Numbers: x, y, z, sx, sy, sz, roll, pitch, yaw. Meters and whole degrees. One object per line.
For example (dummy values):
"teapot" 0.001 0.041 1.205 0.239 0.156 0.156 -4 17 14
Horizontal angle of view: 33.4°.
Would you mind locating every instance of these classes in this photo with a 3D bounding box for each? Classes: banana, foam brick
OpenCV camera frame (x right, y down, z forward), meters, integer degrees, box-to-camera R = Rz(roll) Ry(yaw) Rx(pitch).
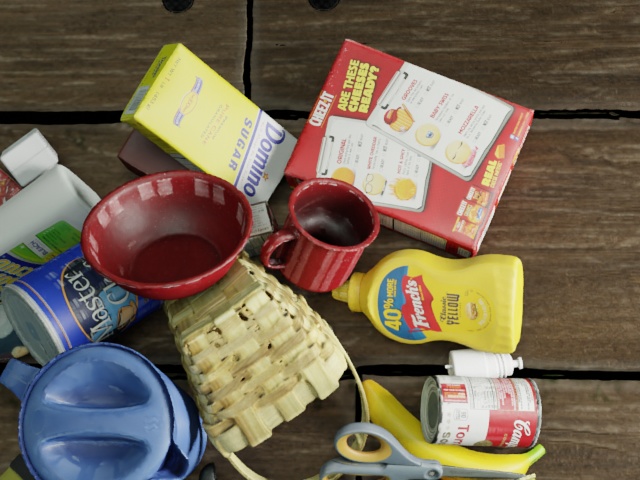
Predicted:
"banana" 0.122 0.205 1.069 0.198 0.037 0.069 21 50 5
"foam brick" -0.168 -0.085 1.147 0.078 0.051 0.053 31 82 10

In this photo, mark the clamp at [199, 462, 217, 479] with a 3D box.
"clamp" -0.077 0.346 1.048 0.164 0.036 0.210 21 79 6

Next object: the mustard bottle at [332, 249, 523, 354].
"mustard bottle" 0.105 0.058 1.077 0.192 0.058 0.096 4 110 19

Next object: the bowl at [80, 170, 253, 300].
"bowl" -0.141 0.005 1.008 0.162 0.055 0.162 -3 44 3

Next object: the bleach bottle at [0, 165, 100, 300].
"bleach bottle" -0.343 0.027 1.119 0.251 0.102 0.068 -35 60 2

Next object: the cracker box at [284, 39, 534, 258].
"cracker box" 0.093 -0.094 1.121 0.214 0.072 0.164 22 78 10

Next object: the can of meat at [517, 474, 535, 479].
"can of meat" 0.164 0.272 0.984 0.102 0.057 0.084 -19 72 -2

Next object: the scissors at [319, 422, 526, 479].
"scissors" 0.097 0.205 1.014 0.202 0.096 0.016 -7 34 2

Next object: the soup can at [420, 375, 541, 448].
"soup can" 0.155 0.166 1.037 0.102 0.068 0.068 4 77 -9

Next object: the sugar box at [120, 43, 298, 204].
"sugar box" -0.109 -0.112 1.099 0.176 0.048 0.093 36 76 -28

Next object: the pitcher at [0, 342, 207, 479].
"pitcher" -0.186 0.171 0.990 0.145 0.243 0.149 -19 76 -1

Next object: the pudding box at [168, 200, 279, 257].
"pudding box" -0.099 -0.002 1.103 0.113 0.090 0.039 -17 77 0

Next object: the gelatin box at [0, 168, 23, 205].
"gelatin box" -0.369 -0.037 1.160 0.073 0.030 0.089 40 82 12

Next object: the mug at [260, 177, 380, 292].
"mug" -0.007 0.001 1.056 0.117 0.082 0.093 -18 60 -32

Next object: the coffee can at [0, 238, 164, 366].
"coffee can" -0.230 0.055 1.068 0.140 0.103 0.103 -35 76 -30
